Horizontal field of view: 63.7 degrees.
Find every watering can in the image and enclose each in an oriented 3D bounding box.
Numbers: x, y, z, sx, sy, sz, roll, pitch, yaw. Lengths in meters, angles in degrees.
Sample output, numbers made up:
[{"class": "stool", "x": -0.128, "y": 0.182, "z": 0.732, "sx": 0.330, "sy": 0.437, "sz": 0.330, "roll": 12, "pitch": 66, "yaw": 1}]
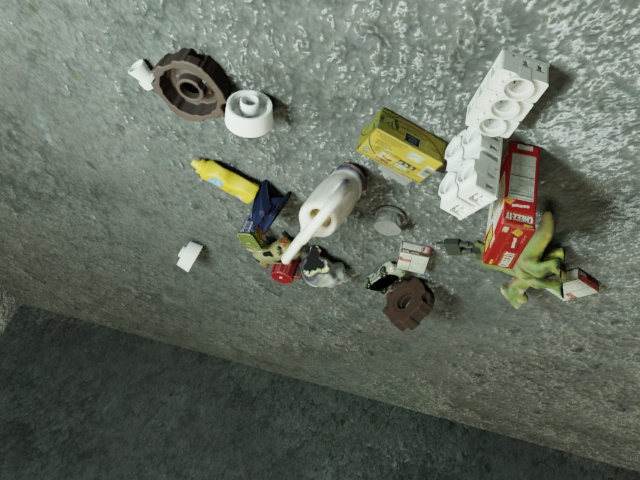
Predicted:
[{"class": "watering can", "x": 0.004, "y": -0.066, "z": 1.304, "sx": 0.104, "sy": 0.228, "sz": 0.341, "roll": 40, "pitch": 148, "yaw": -2}]

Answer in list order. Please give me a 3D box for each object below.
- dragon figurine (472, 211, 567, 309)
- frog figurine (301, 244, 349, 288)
[{"class": "dragon figurine", "x": 0.520, "y": 0.053, "z": 1.364, "sx": 0.243, "sy": 0.125, "sz": 0.402, "roll": 4, "pitch": 139, "yaw": 36}, {"class": "frog figurine", "x": 0.015, "y": 0.106, "z": 1.689, "sx": 0.139, "sy": 0.123, "sz": 0.157, "roll": 36, "pitch": 176, "yaw": 40}]
